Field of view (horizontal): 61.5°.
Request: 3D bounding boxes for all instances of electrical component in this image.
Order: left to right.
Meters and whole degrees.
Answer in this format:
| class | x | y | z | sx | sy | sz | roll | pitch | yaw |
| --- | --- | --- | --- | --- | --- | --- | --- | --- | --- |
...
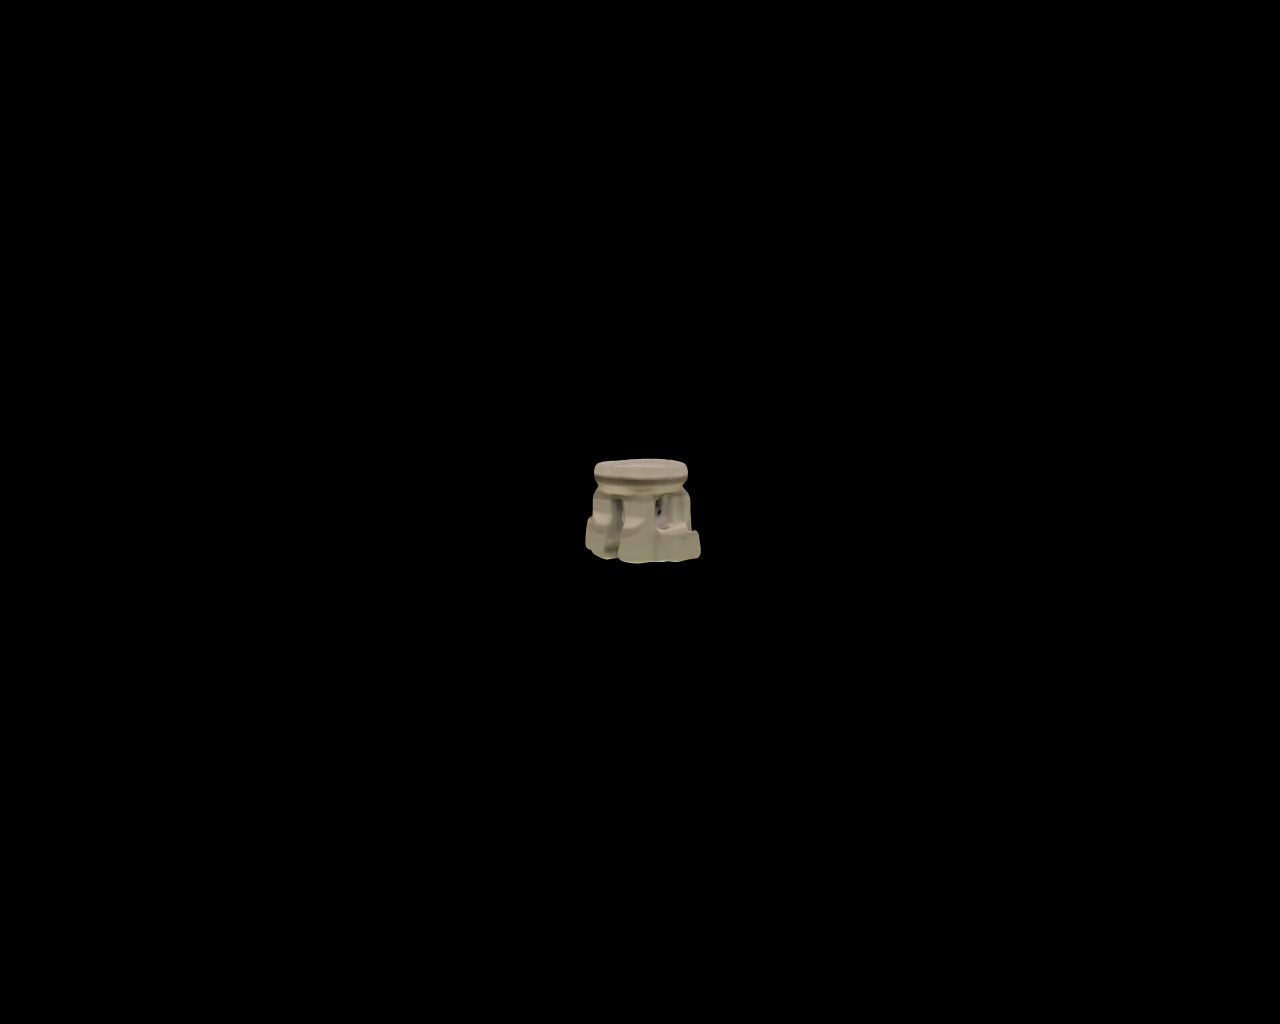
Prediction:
| class | x | y | z | sx | sy | sz | roll | pitch | yaw |
| --- | --- | --- | --- | --- | --- | --- | --- | --- | --- |
| electrical component | 0.001 | -0.003 | 0.650 | 0.078 | 0.057 | 0.058 | 8 | 12 | 43 |
